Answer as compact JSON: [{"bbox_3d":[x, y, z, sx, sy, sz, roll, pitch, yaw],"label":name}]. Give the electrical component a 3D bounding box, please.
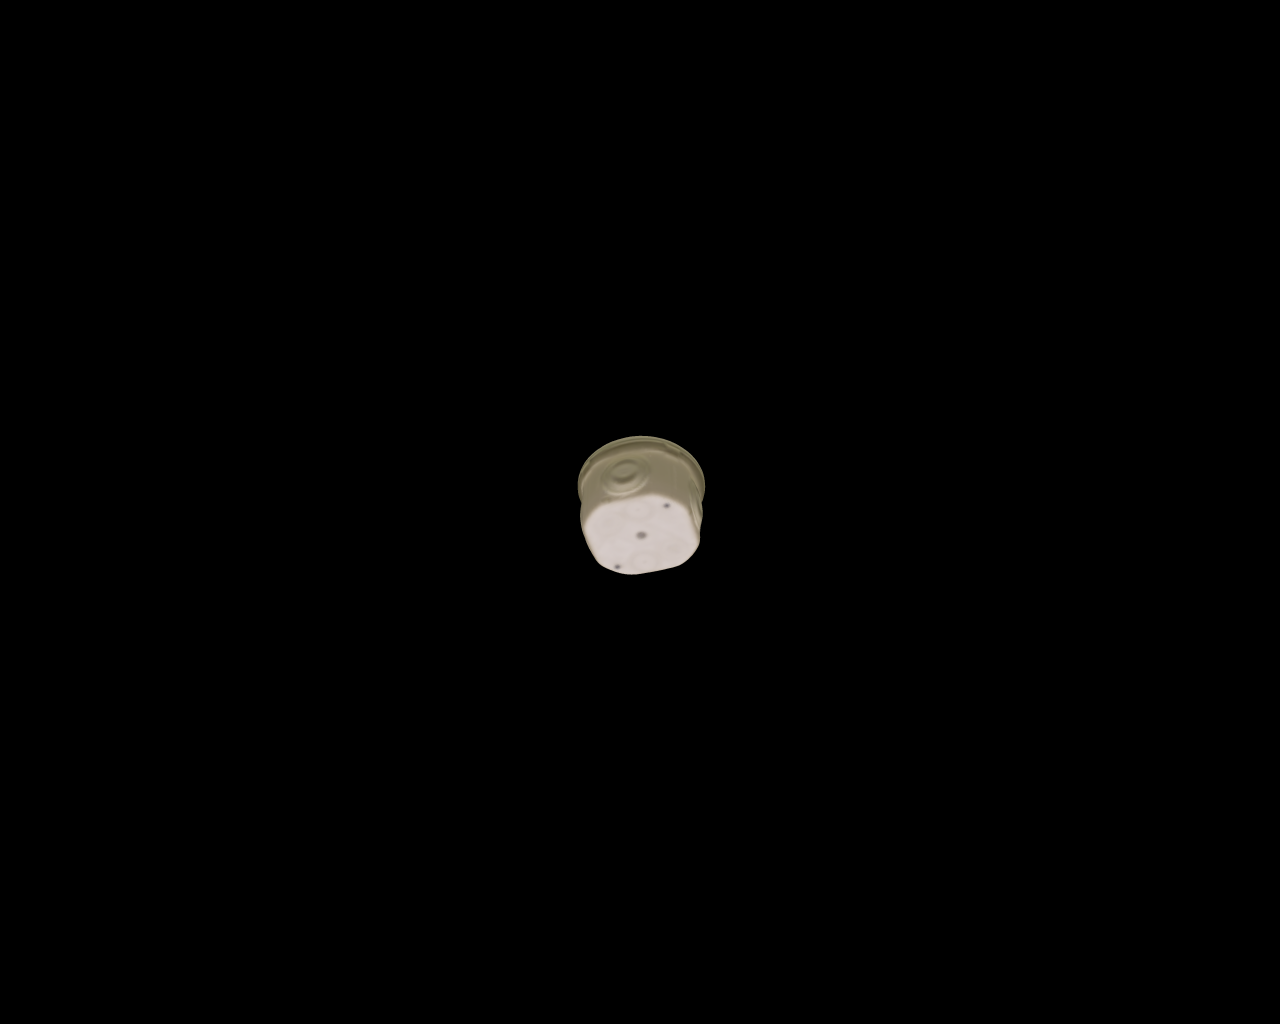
[{"bbox_3d":[0.001,-0.003,0.650,0.080,0.080,0.051,0,44,0],"label":"electrical component"}]
